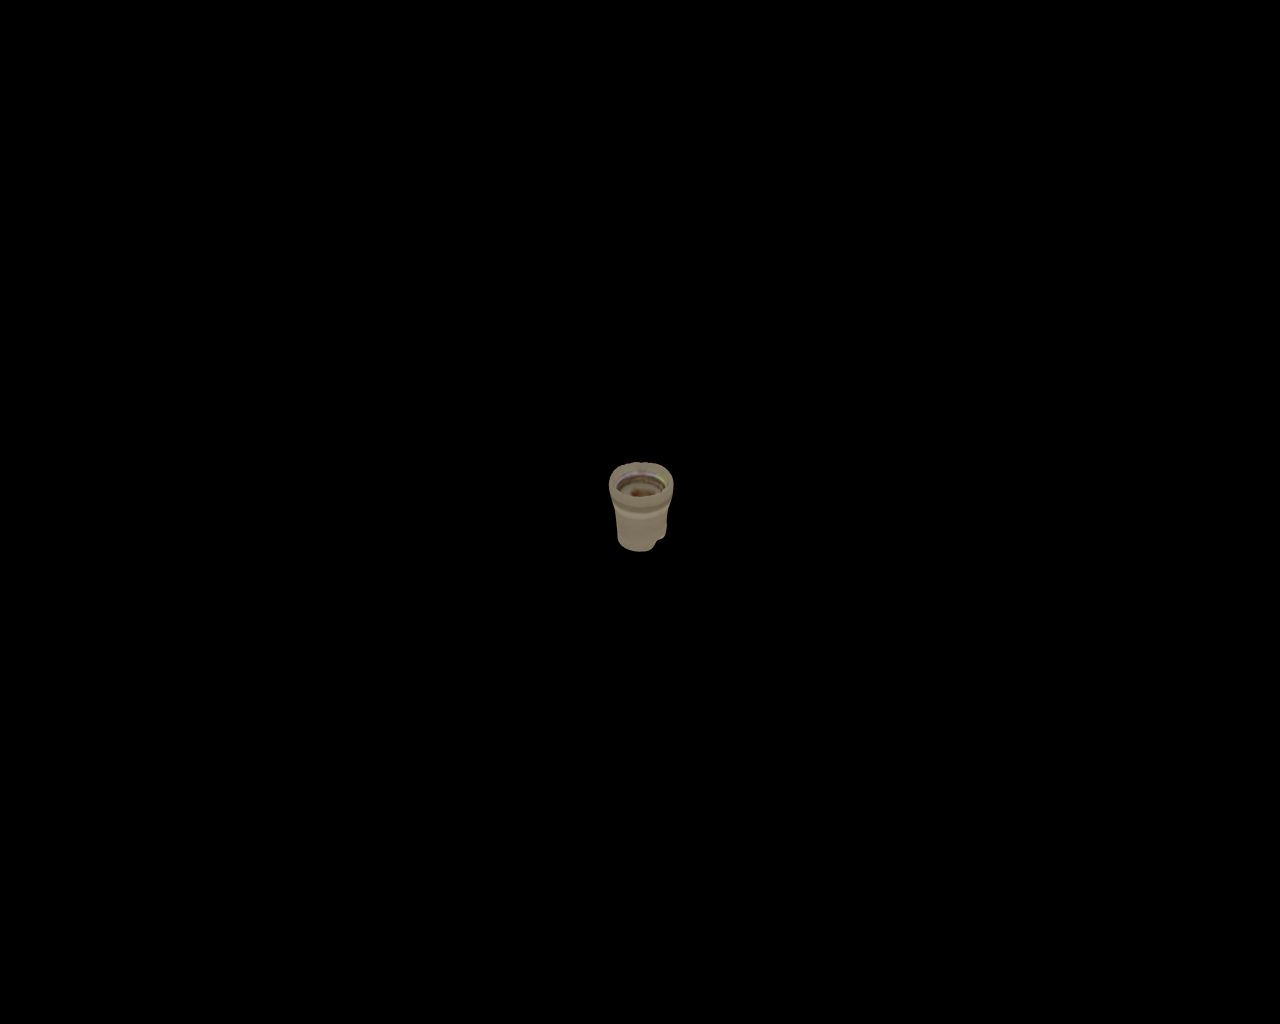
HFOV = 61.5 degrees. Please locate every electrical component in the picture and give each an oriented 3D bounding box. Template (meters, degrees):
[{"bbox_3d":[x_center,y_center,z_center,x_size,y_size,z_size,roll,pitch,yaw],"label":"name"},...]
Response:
[{"bbox_3d":[0.001,-0.003,0.650,0.040,0.046,0.040,0,37,0],"label":"electrical component"}]
